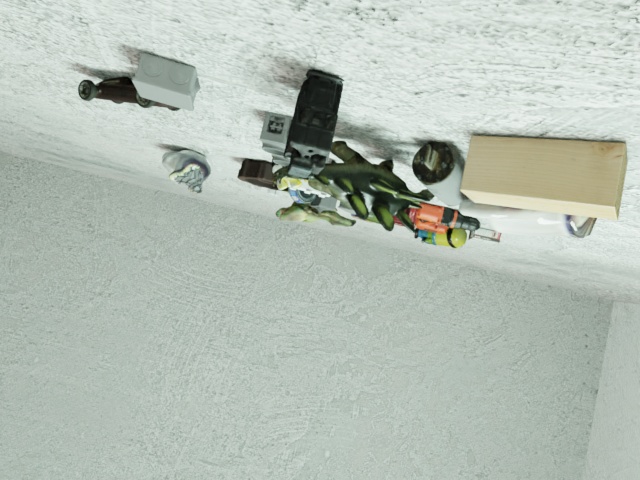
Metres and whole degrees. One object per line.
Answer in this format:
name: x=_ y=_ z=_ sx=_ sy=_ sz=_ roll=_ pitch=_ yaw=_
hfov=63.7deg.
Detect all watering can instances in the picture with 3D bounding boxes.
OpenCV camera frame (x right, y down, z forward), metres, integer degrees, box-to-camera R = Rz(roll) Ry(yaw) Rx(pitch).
watering can: x=0.398 y=-0.064 z=0.954 sx=0.224 sy=0.103 sz=0.349 roll=5 pitch=-172 yaw=36

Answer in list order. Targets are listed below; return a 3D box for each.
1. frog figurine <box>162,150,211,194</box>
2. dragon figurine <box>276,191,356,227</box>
frog figurine: x=-0.406 y=-0.233 z=1.556 sx=0.137 sy=0.120 sz=0.163 roll=7 pitch=-144 yaw=-36
dragon figurine: x=0.005 y=-0.081 z=1.617 sx=0.245 sy=0.121 sz=0.410 roll=28 pitch=-162 yaw=37
